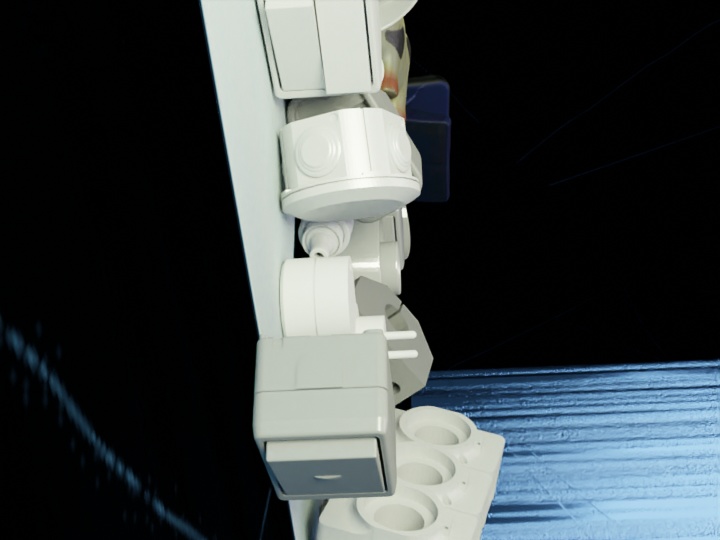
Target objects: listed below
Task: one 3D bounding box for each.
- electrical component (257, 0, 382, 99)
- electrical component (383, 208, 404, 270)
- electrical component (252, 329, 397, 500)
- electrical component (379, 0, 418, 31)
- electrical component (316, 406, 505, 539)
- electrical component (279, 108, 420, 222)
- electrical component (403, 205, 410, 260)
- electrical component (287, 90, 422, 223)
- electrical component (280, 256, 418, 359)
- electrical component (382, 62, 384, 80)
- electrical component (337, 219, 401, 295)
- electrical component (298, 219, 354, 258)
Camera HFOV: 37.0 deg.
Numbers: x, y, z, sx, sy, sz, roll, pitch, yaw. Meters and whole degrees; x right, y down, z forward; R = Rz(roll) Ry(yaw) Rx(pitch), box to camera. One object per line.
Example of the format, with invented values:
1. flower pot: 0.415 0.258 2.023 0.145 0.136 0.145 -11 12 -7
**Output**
1. electrical component: -0.021 -0.135 0.596 0.096 0.062 0.061 82 6 -51
2. electrical component: 0.004 -0.044 0.896 0.096 0.062 0.061 83 6 -51
3. electrical component: -0.015 0.079 0.528 0.096 0.062 0.061 81 7 -57
4. electrical component: -0.002 -0.208 0.699 0.064 0.099 0.099 -98 -179 -48
5. electrical component: 0.036 0.153 0.704 0.150 0.089 0.061 -51 151 -63
6. electrical component: -0.007 -0.059 0.622 0.080 0.080 0.051 57 25 -82
7. electrical component: 0.016 -0.058 1.069 0.099 0.064 0.099 -3 90 -86
8. electrical component: -0.002 -0.086 0.693 0.095 0.054 0.059 56 14 -18
9. electrical component: -0.002 0.046 0.650 0.138 0.074 0.052 83 6 -48
10. electrical component: -0.009 -0.134 0.742 0.079 0.044 0.077 -16 -107 57
11. electrical component: 0.000 0.000 0.815 0.108 0.060 0.108 -3 90 -86
12. electrical component: -0.023 -0.023 0.691 0.061 0.035 0.035 -81 168 -61
